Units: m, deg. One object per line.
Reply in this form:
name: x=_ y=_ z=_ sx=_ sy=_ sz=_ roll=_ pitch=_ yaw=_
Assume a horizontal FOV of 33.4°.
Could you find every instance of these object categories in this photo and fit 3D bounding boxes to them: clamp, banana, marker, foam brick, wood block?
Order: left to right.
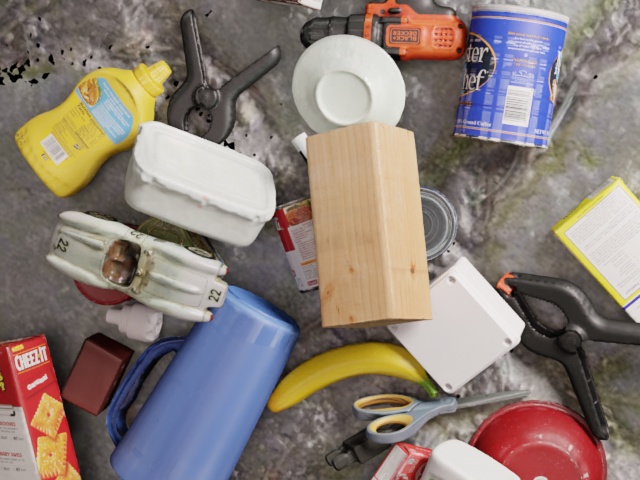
foam brick: x=-0.261 y=0.156 z=1.251 sx=0.051 sy=0.053 sz=0.078 roll=27 pitch=99 yaw=4
clamp: x=-0.115 y=-0.165 z=1.210 sx=0.120 sy=0.039 sz=0.171 roll=16 pitch=103 yaw=10
marker: x=0.009 y=-0.068 z=1.213 sx=0.020 sy=0.020 sz=0.121 roll=-34 pitch=91 yaw=9
banana: x=0.033 y=0.152 z=1.213 sx=0.198 sy=0.037 sz=0.069 roll=-8 pitch=63 yaw=12
wood block: x=0.053 y=-0.013 z=1.140 sx=0.090 sy=0.090 sz=0.206 roll=-10 pitch=80 yaw=33
clamp: x=0.289 y=0.101 z=1.168 sx=0.210 sy=0.036 sz=0.165 roll=44 pitch=120 yaw=7

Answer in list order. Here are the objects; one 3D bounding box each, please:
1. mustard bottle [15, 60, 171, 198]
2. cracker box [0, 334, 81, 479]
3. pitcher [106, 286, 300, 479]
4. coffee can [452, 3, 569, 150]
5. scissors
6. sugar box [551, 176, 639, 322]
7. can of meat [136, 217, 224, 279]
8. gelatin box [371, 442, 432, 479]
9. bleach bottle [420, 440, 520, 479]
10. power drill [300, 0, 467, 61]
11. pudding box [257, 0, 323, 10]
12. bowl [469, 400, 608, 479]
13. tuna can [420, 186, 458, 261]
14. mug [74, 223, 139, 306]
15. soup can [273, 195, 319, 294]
mustard bottle: x=-0.248 y=-0.140 z=1.218 sx=0.192 sy=0.058 sz=0.096 roll=-37 pitch=87 yaw=9
cracker box: x=-0.372 y=0.227 z=1.242 sx=0.164 sy=0.072 sz=0.214 roll=-11 pitch=94 yaw=29
pitcher: x=-0.132 y=0.172 z=1.205 sx=0.149 sy=0.145 sz=0.243 roll=28 pitch=95 yaw=-18
coffee can: x=0.202 y=-0.173 z=1.137 sx=0.103 sy=0.102 sz=0.140 roll=9 pitch=96 yaw=6
scissors: x=0.134 y=0.195 z=1.190 sx=0.202 sy=0.096 sz=0.016 roll=-3 pitch=114 yaw=10
sugar box: x=0.347 y=0.025 z=1.167 sx=0.093 sy=0.048 sz=0.176 roll=-41 pitch=93 yaw=9
can of meat: x=-0.155 y=0.016 z=1.208 sx=0.057 sy=0.084 sz=0.102 roll=-31 pitch=91 yaw=9
gelatin box: x=0.094 y=0.275 z=1.207 sx=0.030 sy=0.073 sz=0.089 roll=42 pitch=103 yaw=44
bleach bottle: x=0.134 y=0.353 z=1.193 sx=0.103 sy=0.067 sz=0.251 roll=30 pitch=114 yaw=31
power drill: x=0.073 y=-0.290 z=1.167 sx=0.184 sy=0.057 sz=0.188 roll=4 pitch=97 yaw=7
pudding box: x=-0.030 y=-0.314 z=1.166 sx=0.090 sy=0.039 sz=0.113 roll=19 pitch=97 yaw=40
bowl: x=0.244 y=0.264 z=1.197 sx=0.162 sy=0.055 sz=0.162 roll=1 pitch=95 yaw=7
tuna can: x=0.111 y=-0.018 z=1.197 sx=0.086 sy=0.033 sz=0.086 roll=0 pitch=92 yaw=8
mug: x=-0.244 y=0.027 z=1.222 sx=0.117 sy=0.081 sz=0.093 roll=16 pitch=97 yaw=5
soup can: x=-0.008 y=0.001 z=1.197 sx=0.068 sy=0.068 sz=0.102 roll=-19 pitch=93 yaw=8
